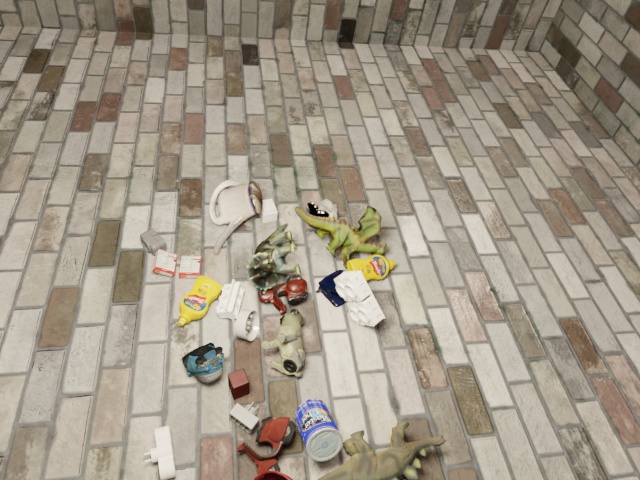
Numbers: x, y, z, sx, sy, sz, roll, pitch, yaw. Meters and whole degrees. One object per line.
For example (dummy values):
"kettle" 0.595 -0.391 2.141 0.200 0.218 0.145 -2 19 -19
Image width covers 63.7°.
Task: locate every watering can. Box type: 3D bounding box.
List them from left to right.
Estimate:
"watering can" -0.329 -0.109 2.019 0.224 0.102 0.356 -16 54 10

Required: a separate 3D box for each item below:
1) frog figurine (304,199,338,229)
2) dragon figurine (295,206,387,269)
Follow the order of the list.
"frog figurine" 0.006 -0.106 2.107 0.137 0.122 0.160 9 11 10
"dragon figurine" 0.113 -0.045 1.925 0.241 0.404 0.125 -36 34 10
